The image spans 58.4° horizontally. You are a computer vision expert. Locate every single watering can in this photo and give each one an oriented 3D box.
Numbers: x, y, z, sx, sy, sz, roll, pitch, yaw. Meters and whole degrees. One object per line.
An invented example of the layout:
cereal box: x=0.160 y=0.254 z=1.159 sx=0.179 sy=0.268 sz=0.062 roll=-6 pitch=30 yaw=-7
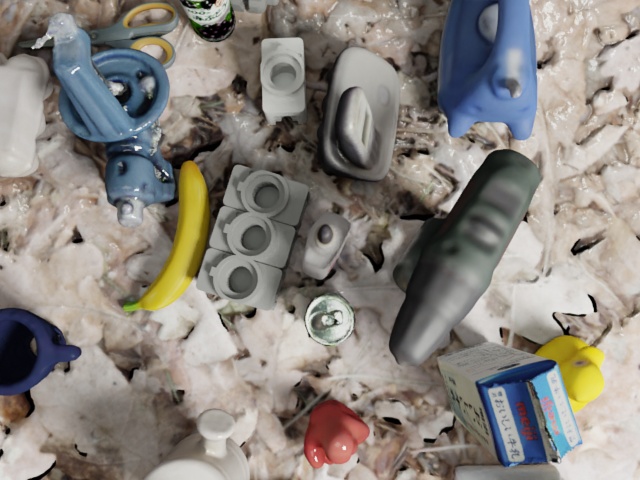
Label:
watering can: x=-0.134 y=0.258 z=0.577 sx=0.101 sy=0.194 sz=0.173 roll=-1 pitch=84 yaw=1

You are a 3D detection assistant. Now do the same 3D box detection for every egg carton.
egg carton: x=-0.380 y=-0.150 z=0.681 sx=0.107 sy=0.069 sz=0.150 roll=7 pitch=85 yaw=1

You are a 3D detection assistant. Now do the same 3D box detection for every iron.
iron: x=0.203 y=-0.250 z=0.648 sx=0.118 sy=0.141 sz=0.258 roll=2 pitch=85 yaw=1

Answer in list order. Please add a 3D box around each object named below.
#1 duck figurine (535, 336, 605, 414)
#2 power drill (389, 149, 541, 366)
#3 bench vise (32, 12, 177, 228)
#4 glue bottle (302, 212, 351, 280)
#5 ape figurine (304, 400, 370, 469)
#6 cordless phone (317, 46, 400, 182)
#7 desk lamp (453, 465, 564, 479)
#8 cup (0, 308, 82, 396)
duck figurine: x=0.279 y=0.159 z=0.636 sx=0.077 sy=0.086 sz=0.104 roll=31 pitch=86 yaw=4
power drill: x=0.133 y=0.021 z=0.589 sx=0.075 sy=0.208 sz=0.230 roll=32 pitch=86 yaw=4
bench vise: x=-0.207 y=-0.128 z=0.601 sx=0.121 sy=0.220 sz=0.207 roll=-26 pitch=85 yaw=-2
glue bottle: x=0.006 y=0.002 z=0.610 sx=0.037 sy=0.173 sz=0.078 roll=24 pitch=85 yaw=3
ape figurine: x=0.017 y=0.219 z=0.630 sx=0.078 sy=0.092 sz=0.076 roll=-10 pitch=84 yaw=0
cordless phone: x=0.045 y=-0.148 z=0.618 sx=0.094 sy=0.185 sz=0.148 roll=6 pitch=85 yaw=2
desk lamp: x=0.252 y=0.304 z=0.559 sx=0.203 sy=0.213 sz=0.118 roll=-1 pitch=84 yaw=1
cup: x=-0.314 y=0.121 z=0.642 sx=0.117 sy=0.095 sz=0.092 roll=0 pitch=85 yaw=1
